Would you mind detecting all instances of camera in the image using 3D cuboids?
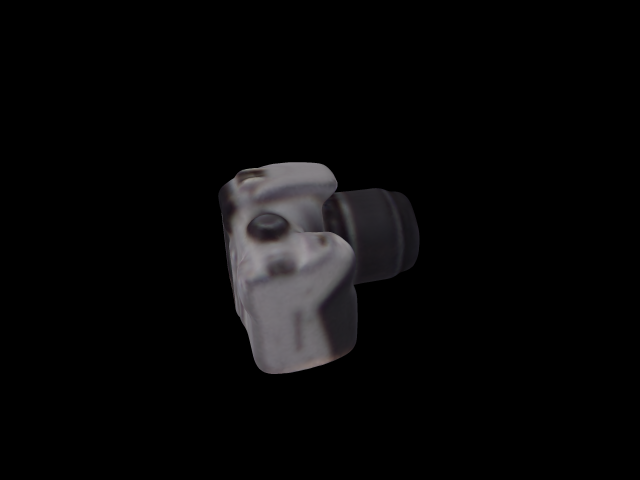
[{"bbox_3d":[0.004,0.001,0.400,0.137,0.101,0.143,-8,32,-13],"label":"camera"}]
